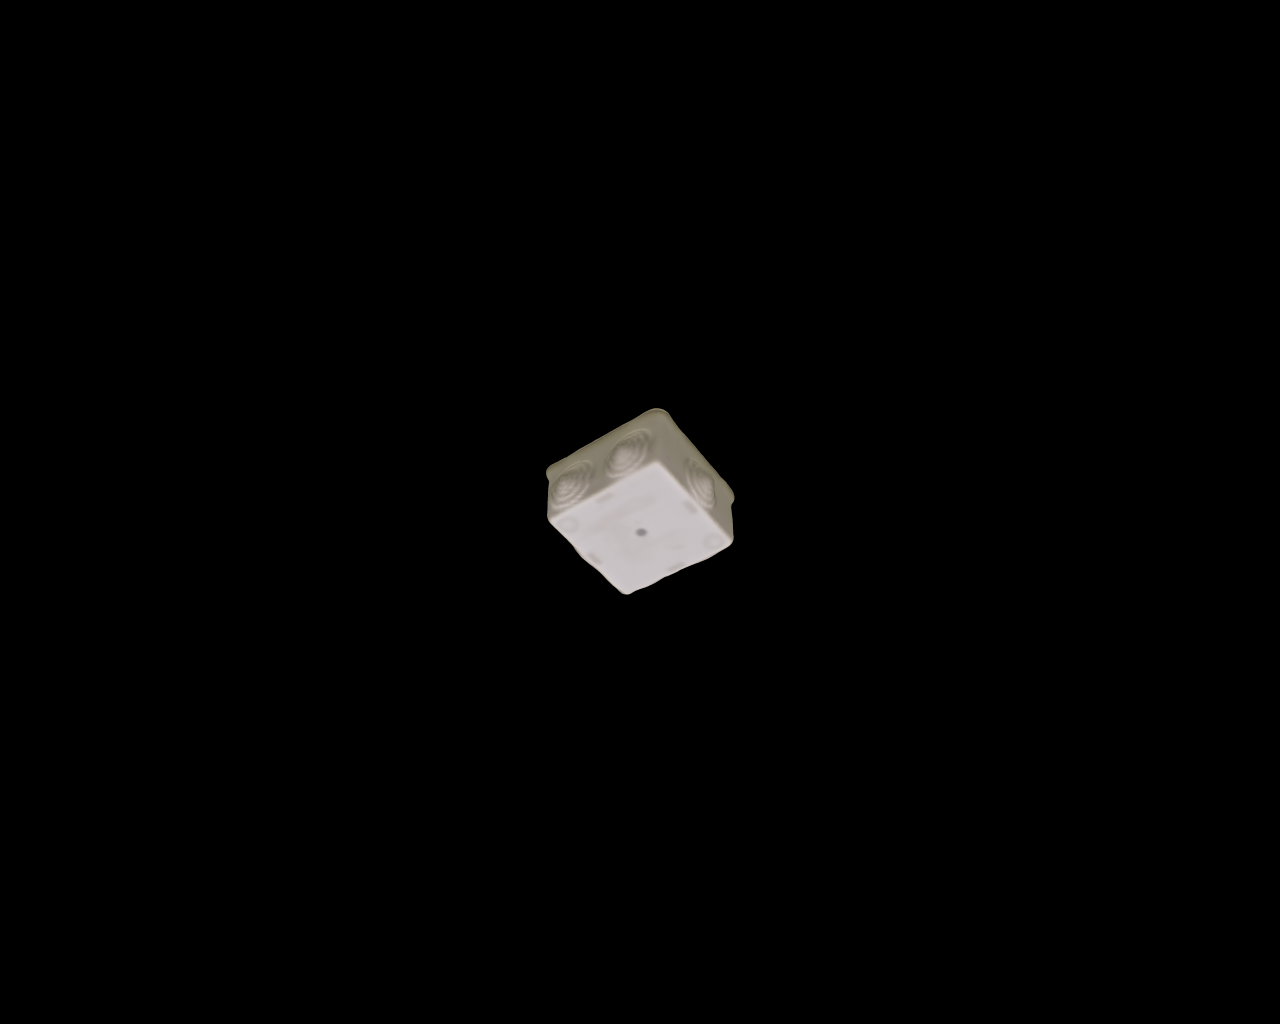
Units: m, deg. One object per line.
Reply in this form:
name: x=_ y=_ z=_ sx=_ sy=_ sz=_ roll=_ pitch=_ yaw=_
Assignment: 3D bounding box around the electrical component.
electrical component: x=0.001 y=-0.003 z=0.650 sx=0.099 sy=0.048 sz=0.099 roll=-27 pitch=-53 yaw=22
